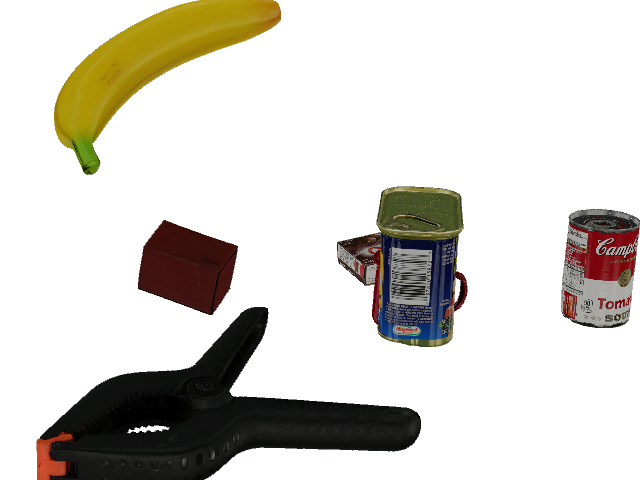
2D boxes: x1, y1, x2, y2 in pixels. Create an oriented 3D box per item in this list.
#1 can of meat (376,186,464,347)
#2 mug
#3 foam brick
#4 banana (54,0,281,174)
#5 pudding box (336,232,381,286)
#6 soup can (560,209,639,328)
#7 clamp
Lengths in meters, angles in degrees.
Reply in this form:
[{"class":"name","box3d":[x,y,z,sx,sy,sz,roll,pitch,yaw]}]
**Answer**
[{"class":"can of meat","box3d":[0.068,0.017,0.745,0.057,0.084,0.102,3,19,5]},{"class":"mug","box3d":[0.117,0.061,1.268,0.117,0.081,0.093,1,23,-8]},{"class":"foam brick","box3d":[-0.125,0.025,1.002,0.078,0.051,0.053,20,34,8]},{"class":"banana","box3d":[-0.107,-0.112,0.689,0.070,0.197,0.037,35,-33,11]},{"class":"pudding box","box3d":[0.092,0.022,1.529,0.113,0.039,0.090,-15,26,-21]},{"class":"soup can","box3d":[0.274,0.027,1.050,0.068,0.102,0.068,1,18,0]},{"class":"clamp","box3d":[-0.069,0.094,0.624,0.209,0.036,0.165,-9,26,-31]}]
